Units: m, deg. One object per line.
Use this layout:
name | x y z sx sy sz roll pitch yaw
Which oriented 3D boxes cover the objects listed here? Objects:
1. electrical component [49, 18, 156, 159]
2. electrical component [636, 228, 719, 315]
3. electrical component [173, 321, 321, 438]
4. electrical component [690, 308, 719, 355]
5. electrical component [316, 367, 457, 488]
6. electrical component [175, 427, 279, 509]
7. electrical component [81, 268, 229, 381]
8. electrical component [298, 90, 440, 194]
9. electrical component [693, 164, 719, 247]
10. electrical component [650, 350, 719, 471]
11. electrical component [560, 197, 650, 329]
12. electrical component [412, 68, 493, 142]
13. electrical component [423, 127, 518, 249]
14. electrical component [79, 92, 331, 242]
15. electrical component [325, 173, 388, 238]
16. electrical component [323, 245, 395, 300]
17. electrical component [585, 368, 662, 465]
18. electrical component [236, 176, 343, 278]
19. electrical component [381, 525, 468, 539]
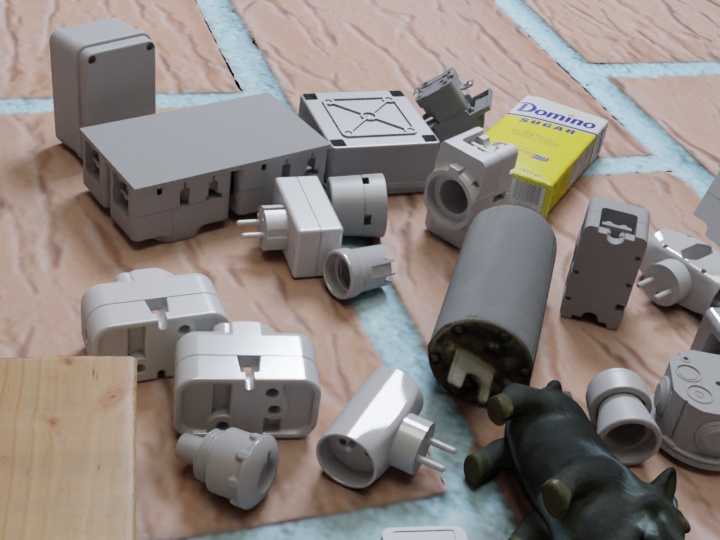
electrical component | -0.230 -0.161 0.970 0.078 0.113 0.057 -24 44 -38
electrical component | 0.266 0.007 0.904 0.079 0.043 0.077 -20 44 -34
electrical component | -0.077 0.074 0.726 0.095 0.053 0.059 2 36 -10
electrical component | 0.310 0.059 0.835 0.089 0.050 0.055 -1 37 -14
electrical component | 0.024 0.110 0.706 0.079 0.044 0.077 22 38 17
electrical component | -0.085 0.119 0.672 0.062 0.048 0.048 15 35 20
electrical component | -0.147 0.038 0.761 0.095 0.053 0.059 -7 38 -21
electrical component | 0.005 -0.121 1.014 0.109 0.056 0.108 -5 38 -19
electrical component | 0.373 -0.014 0.894 0.105 0.060 0.186 19 19 -24
electrical component | 0.247 0.099 0.764 0.080 0.051 0.080 6 35 -4
electrical component | 0.198 -0.008 0.869 0.050 0.089 0.055 15 36 8
electrical component | 0.089 -0.163 1.074 0.081 0.063 0.042 -26 25 24
electrical component | 0.093 -0.069 0.932 0.050 0.089 0.056 34 42 30
electrical component | -0.134 -0.090 0.936 0.186 0.060 0.105 -17 43 -32
electrical component | -0.004 -0.055 0.923 0.047 0.055 0.055 -1 36 -8
electrical component | 0.000 0.000 0.860 0.046 0.040 0.040 -13 40 -36
electrical component | 0.183 0.102 0.752 0.045 0.045 0.055 6 35 -4
electrical component | -0.063 -0.035 0.887 0.076 0.047 0.083 -4 37 -18
electrical component | 0.040 0.188 0.591 0.050 0.055 0.089 1 36 -11
